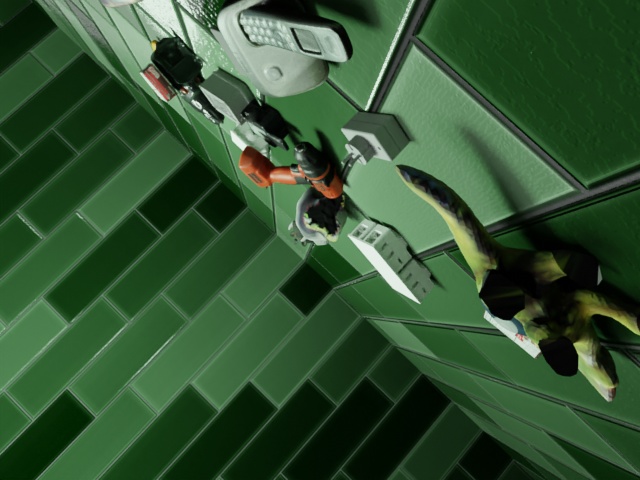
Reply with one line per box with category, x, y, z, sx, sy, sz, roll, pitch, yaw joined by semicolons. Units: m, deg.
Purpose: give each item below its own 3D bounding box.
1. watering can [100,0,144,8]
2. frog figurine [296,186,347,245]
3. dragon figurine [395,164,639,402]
watering can;-0.358;-0.478;0.827;0.352;0.104;0.220;37;171;43
frog figurine;0.004;-0.059;1.178;0.160;0.123;0.137;-139;36;-86
dragon figurine;0.241;0.053;0.654;0.411;0.122;0.242;45;180;3
